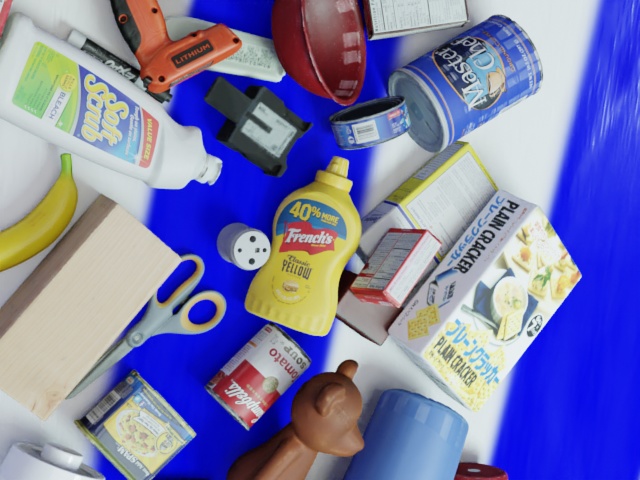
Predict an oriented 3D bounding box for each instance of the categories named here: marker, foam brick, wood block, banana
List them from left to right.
[{"bbox_3d":[-0.313,-0.005,1.056,0.197,0.037,0.069,-36,94,-15],"label":"banana"},{"bbox_3d":[-0.245,0.064,1.064,0.090,0.090,0.206,43,82,-22],"label":"wood block"},{"bbox_3d":[-0.202,-0.174,1.082,0.121,0.020,0.020,31,86,-24],"label":"marker"},{"bbox_3d":[0.045,0.075,1.207,0.078,0.053,0.051,37,83,-24],"label":"foam brick"}]

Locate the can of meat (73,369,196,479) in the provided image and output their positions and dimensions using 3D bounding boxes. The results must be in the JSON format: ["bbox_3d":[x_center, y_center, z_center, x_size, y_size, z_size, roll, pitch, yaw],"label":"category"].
[{"bbox_3d":[-0.193,0.200,1.125,0.084,0.058,0.102,-44,112,-13],"label":"can of meat"}]

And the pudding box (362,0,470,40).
[{"bbox_3d":[0.101,-0.272,1.166,0.113,0.039,0.090,-9,95,-4],"label":"pudding box"}]

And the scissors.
[{"bbox_3d":[-0.177,0.108,1.139,0.096,0.016,0.201,37,84,-23],"label":"scissors"}]

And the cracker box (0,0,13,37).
[{"bbox_3d":[-0.331,-0.181,0.949,0.072,0.164,0.214,19,91,-27],"label":"cracker box"}]

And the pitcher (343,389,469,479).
[{"bbox_3d":[0.084,0.302,1.209,0.145,0.149,0.242,24,75,-3],"label":"pitcher"}]

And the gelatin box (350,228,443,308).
[{"bbox_3d":[0.081,0.029,1.149,0.030,0.073,0.089,42,72,-22],"label":"gelatin box"}]

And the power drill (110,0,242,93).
[{"bbox_3d":[-0.154,-0.255,1.052,0.184,0.057,0.187,-31,94,-8],"label":"power drill"}]

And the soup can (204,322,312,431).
[{"bbox_3d":[-0.067,0.148,1.164,0.102,0.069,0.068,-45,112,-12],"label":"soup can"}]

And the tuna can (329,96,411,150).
[{"bbox_3d":[0.055,-0.128,1.161,0.086,0.086,0.034,-22,108,-18],"label":"tuna can"}]

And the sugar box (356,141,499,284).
[{"bbox_3d":[0.122,-0.024,1.228,0.176,0.048,0.093,-40,111,-9],"label":"sugar box"}]

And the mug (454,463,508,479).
[{"bbox_3d":[0.191,0.317,1.275,0.093,0.117,0.081,1,93,-40],"label":"mug"}]

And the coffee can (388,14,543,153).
[{"bbox_3d":[0.161,-0.175,1.189,0.140,0.103,0.103,-31,109,-16],"label":"coffee can"}]

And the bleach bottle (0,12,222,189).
[{"bbox_3d":[-0.208,-0.125,1.066,0.250,0.068,0.102,25,88,-26],"label":"bleach bottle"}]

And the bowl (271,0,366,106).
[{"bbox_3d":[-0.006,-0.216,1.112,0.161,0.055,0.162,-7,90,-65],"label":"bowl"}]

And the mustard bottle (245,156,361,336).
[{"bbox_3d":[-0.008,0.001,1.158,0.096,0.058,0.191,19,89,17],"label":"mustard bottle"}]
